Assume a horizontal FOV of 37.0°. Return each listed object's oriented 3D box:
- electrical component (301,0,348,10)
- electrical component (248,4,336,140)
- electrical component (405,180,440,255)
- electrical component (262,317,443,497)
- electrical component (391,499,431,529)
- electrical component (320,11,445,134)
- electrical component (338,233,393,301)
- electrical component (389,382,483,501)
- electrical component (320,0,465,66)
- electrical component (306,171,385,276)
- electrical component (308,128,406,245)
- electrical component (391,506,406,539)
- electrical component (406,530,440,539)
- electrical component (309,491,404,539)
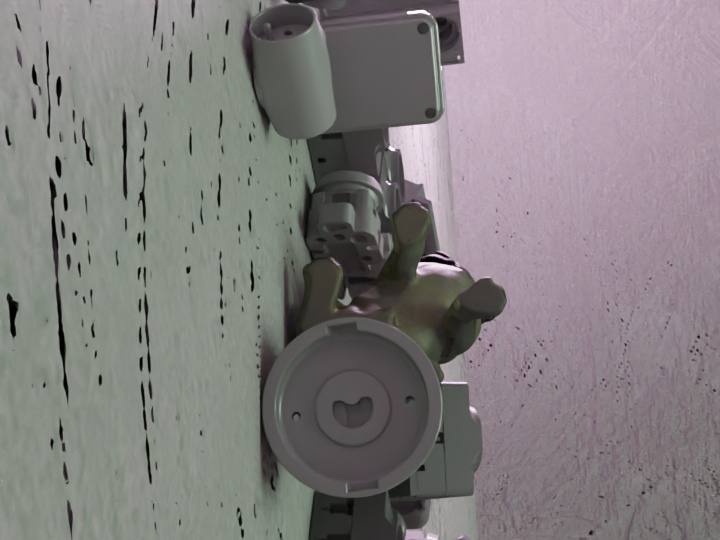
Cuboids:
[{"bbox_3d":[-0.027,-0.229,0.810,0.048,0.066,0.055,-79,-178,-61],"label":"electrical component"},{"bbox_3d":[-0.042,-0.140,0.706,0.077,0.044,0.079,78,11,-45],"label":"electrical component"},{"bbox_3d":[0.039,-0.038,1.120,0.063,0.079,0.121,-57,155,-23],"label":"electrical component"},{"bbox_3d":[-0.003,0.088,0.669,0.060,0.108,0.108,79,10,-74],"label":"electrical component"},{"bbox_3d":[0.041,0.209,1.075,0.059,0.054,0.095,-71,156,-69],"label":"electrical component"},{"bbox_3d":[0.002,-0.142,0.776,0.057,0.113,0.078,-76,160,-72],"label":"electrical component"},{"bbox_3d":[0.000,0.000,0.889,0.048,0.055,0.066,-82,166,-55],"label":"electrical component"},{"bbox_3d":[0.046,0.148,0.911,0.150,0.062,0.089,141,-51,-69],"label":"electrical component"},{"bbox_3d":[0.030,-0.220,0.966,0.063,0.121,0.078,-89,171,-48],"label":"electrical component"},{"bbox_3d":[-0.010,-0.039,0.834,0.078,0.058,0.057,67,22,-57],"label":"electrical component"},{"bbox_3d":[-0.001,-0.101,0.912,0.105,0.060,0.186,-83,166,-52],"label":"electrical component"},{"bbox_3d":[0.020,0.234,0.965,0.062,0.043,0.043,68,20,-70],"label":"electrical component"},{"bbox_3d":[0.055,0.303,1.118,0.078,0.057,0.058,-74,158,-67],"label":"electrical component"},{"bbox_3d":[0.006,0.242,0.796,0.089,0.062,0.150,-84,167,-48],"label":"electrical component"}]
